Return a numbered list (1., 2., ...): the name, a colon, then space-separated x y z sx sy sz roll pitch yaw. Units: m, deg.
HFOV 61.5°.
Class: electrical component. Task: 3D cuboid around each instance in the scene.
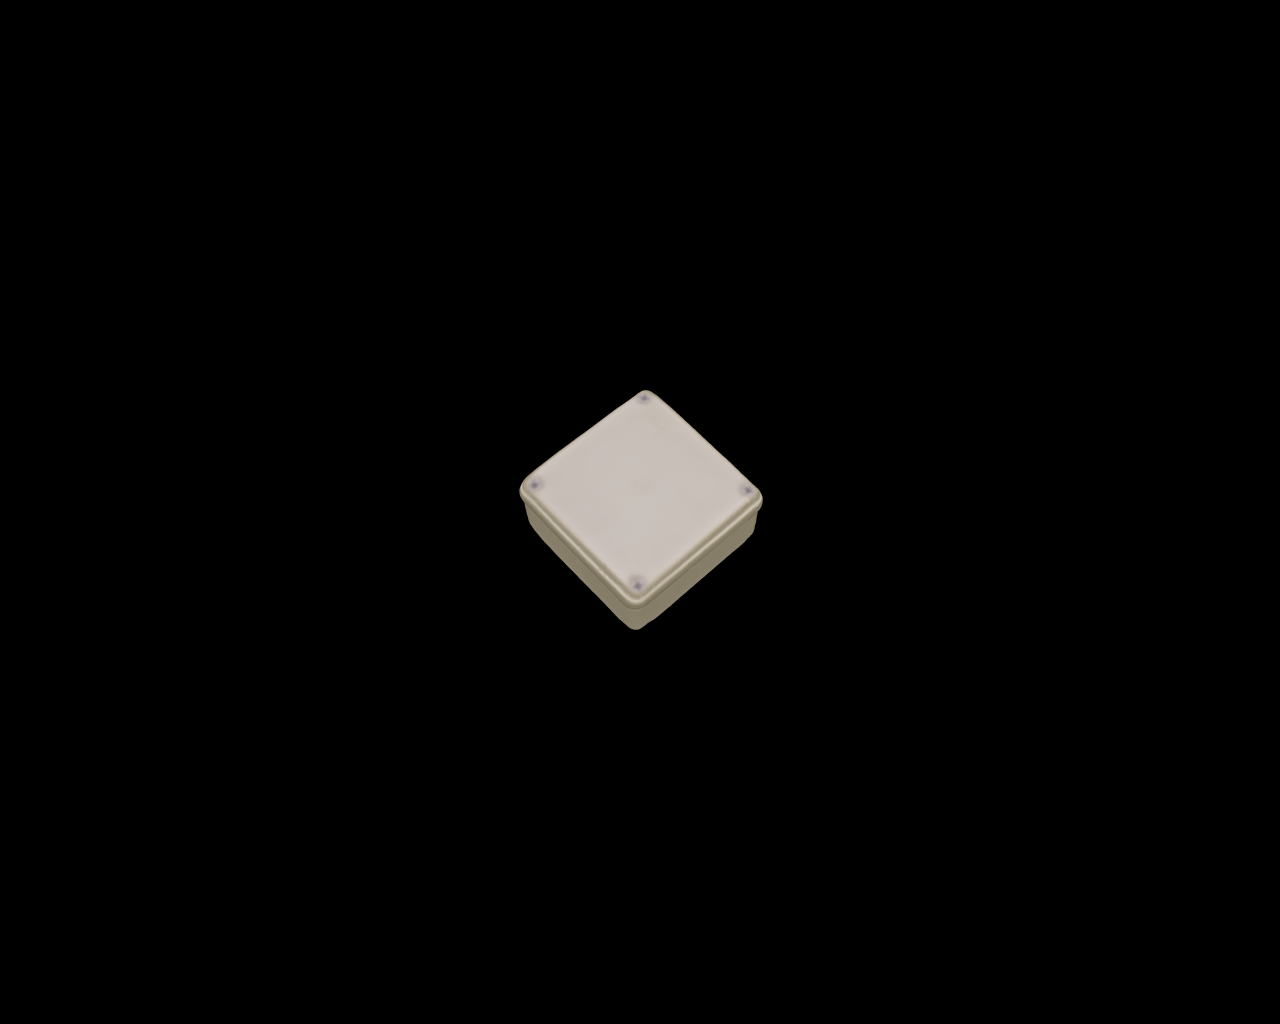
1. electrical component: 0.001 -0.003 0.650 0.109 0.109 0.056 -38 -21 -18
